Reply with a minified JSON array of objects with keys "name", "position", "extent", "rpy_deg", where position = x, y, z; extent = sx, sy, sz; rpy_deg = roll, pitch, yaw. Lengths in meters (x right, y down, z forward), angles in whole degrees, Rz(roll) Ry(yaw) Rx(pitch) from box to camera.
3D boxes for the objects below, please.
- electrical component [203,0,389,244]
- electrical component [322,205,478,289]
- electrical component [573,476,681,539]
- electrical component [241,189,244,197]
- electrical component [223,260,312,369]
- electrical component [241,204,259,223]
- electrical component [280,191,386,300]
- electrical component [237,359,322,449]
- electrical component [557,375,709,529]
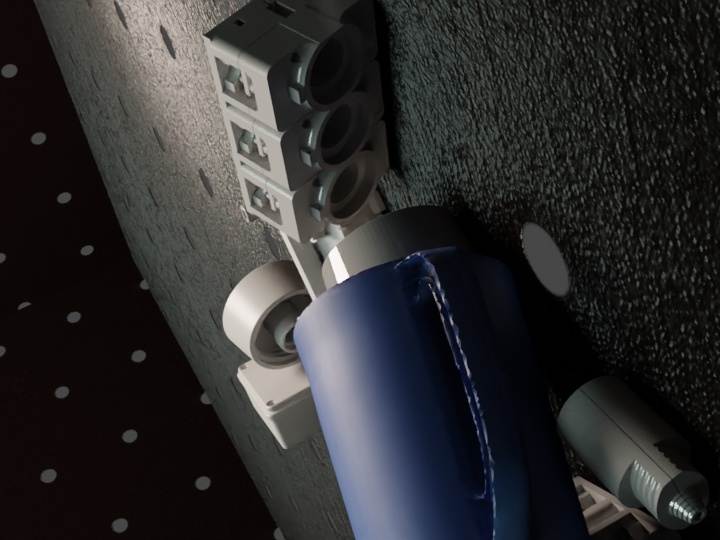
[{"name":"electrical component","position":[-0.032,-0.100,0.679],"extent":[0.062,0.089,0.150],"rpy_deg":[32,151,29]},{"name":"electrical component","position":[0.029,0.007,0.659],"extent":[0.099,0.099,0.064],"rpy_deg":[94,154,-63]},{"name":"electrical component","position":[0.160,0.230,0.633],"extent":[0.186,0.060,0.105],"rpy_deg":[68,165,-13]},{"name":"electrical component","position":[-0.057,-0.071,0.848],"extent":[0.058,0.057,0.078],"rpy_deg":[19,118,31]},{"name":"electrical component","position":[-0.078,0.051,1.094],"extent":[0.060,0.108,0.108],"rpy_deg":[43,155,41]},{"name":"electrical component","position":[-0.077,-0.063,0.978],"extent":[0.043,0.062,0.043],"rpy_deg":[57,164,26]},{"name":"electrical component","position":[0.000,0.000,0.803],"extent":[0.063,0.079,0.121],"rpy_deg":[-26,90,54]},{"name":"electrical component","position":[-0.060,0.121,1.136],"extent":[0.109,0.109,0.056],"rpy_deg":[40,154,59]},{"name":"electrical component","position":[0.136,0.092,0.518],"extent":[0.081,0.043,0.043],"rpy_deg":[49,159,48]}]
